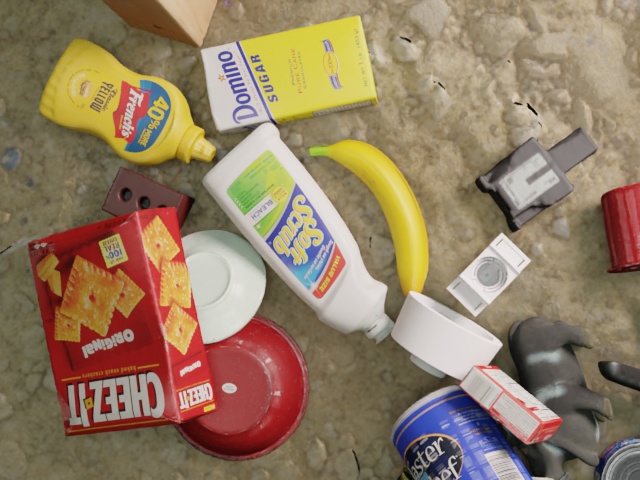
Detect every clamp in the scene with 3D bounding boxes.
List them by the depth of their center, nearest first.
[{"bbox_3d":[0.362,0.134,1.083,0.171,0.039,0.120,42,71,-18],"label":"clamp"}]

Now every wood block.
[{"bbox_3d":[-0.169,-0.271,1.080,0.091,0.206,0.090,18,89,5],"label":"wood block"}]

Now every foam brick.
[{"bbox_3d":[-0.184,-0.038,1.148,0.078,0.051,0.053,24,90,5],"label":"foam brick"}]

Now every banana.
[{"bbox_3d":[0.070,-0.035,1.136,0.070,0.037,0.198,-36,83,20],"label":"banana"}]

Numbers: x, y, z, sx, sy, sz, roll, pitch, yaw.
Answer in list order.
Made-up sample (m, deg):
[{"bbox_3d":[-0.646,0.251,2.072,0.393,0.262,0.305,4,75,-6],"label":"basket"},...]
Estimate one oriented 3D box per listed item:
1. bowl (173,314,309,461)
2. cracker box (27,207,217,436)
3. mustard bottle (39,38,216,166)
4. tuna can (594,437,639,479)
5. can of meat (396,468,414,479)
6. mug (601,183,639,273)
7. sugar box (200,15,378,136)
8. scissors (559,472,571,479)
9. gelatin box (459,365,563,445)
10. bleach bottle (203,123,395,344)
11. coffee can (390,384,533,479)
[{"bbox_3d":[-0.093,0.157,1.129,0.162,0.055,0.162,0,87,4],"label":"bowl"},{"bbox_3d":[-0.207,0.087,1.099,0.164,0.072,0.214,-12,88,33],"label":"cracker box"},{"bbox_3d":[-0.199,-0.135,1.151,0.191,0.058,0.096,28,89,5],"label":"mustard bottle"},{"bbox_3d":[0.328,0.248,1.098,0.086,0.033,0.086,0,87,5],"label":"tuna can"},{"bbox_3d":[0.097,0.303,1.105,0.102,0.057,0.084,42,93,6],"label":"can of meat"},{"bbox_3d":[0.343,-0.014,1.089,0.117,0.093,0.081,-4,81,-26],"label":"mug"},{"bbox_3d":[-0.033,-0.175,1.144,0.176,0.048,0.093,-12,87,3],"label":"sugar box"},{"bbox_3d":[0.207,0.324,1.084,0.096,0.016,0.202,45,111,-5],"label":"scissors"},{"bbox_3d":[0.185,0.160,1.035,0.089,0.073,0.030,40,101,24],"label":"gelatin box"},{"bbox_3d":[-0.007,0.001,1.126,0.102,0.068,0.251,-42,87,3],"label":"bleach bottle"},{"bbox_3d":[0.146,0.228,1.053,0.103,0.102,0.140,-33,55,3],"label":"coffee can"}]
